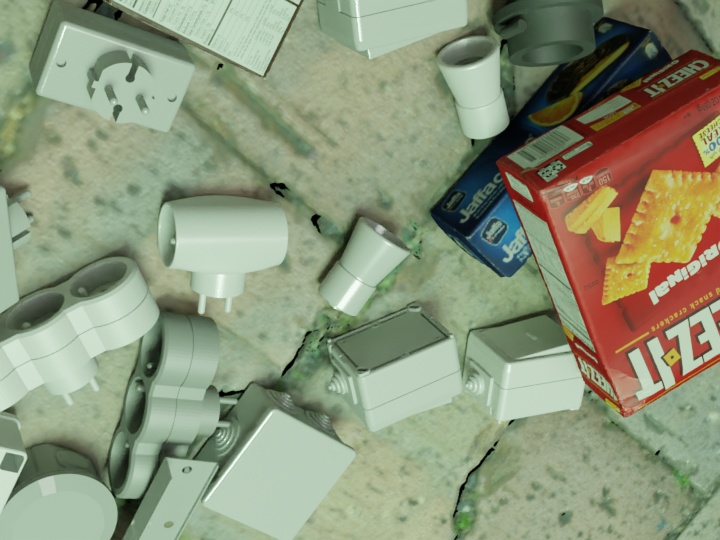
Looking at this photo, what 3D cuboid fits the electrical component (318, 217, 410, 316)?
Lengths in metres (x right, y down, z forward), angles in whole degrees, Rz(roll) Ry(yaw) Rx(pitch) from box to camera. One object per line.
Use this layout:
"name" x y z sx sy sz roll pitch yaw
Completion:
"electrical component" 0.000 0.000 0.775 0.044 0.044 0.065 28 103 -34

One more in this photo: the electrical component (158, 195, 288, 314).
"electrical component" -0.094 -0.007 0.721 0.077 0.043 0.079 -2 113 -26

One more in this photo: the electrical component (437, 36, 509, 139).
"electrical component" 0.083 -0.126 0.758 0.044 0.044 0.065 -30 128 -12

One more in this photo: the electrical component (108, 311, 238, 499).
"electrical component" -0.122 0.097 0.751 0.074 0.052 0.138 9 108 -30

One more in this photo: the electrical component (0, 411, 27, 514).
"electrical component" -0.285 0.136 0.683 0.109 0.056 0.108 21 102 -33

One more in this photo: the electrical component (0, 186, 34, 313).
"electrical component" -0.224 -0.023 0.642 0.076 0.047 0.083 -43 148 -46

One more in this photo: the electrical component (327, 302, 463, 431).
"electrical component" 0.021 0.078 0.809 0.096 0.062 0.061 -22 121 -17

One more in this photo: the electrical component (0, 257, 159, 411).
"electrical component" -0.193 0.055 0.694 0.138 0.052 0.073 -28 123 -14

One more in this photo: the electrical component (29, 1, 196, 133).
"electrical component" -0.141 -0.110 0.625 0.083 0.075 0.047 14 116 -31

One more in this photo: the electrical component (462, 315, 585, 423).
"electrical component" 0.127 0.077 0.863 0.096 0.062 0.061 -6 116 -25

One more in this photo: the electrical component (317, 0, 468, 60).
"electrical component" 0.026 -0.178 0.690 0.096 0.062 0.061 -18 120 -19

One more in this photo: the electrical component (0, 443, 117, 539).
"electrical component" -0.211 0.163 0.737 0.080 0.051 0.080 -11 118 -22

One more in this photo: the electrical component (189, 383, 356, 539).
"electrical component" -0.067 0.142 0.802 0.100 0.048 0.099 34 95 -35
